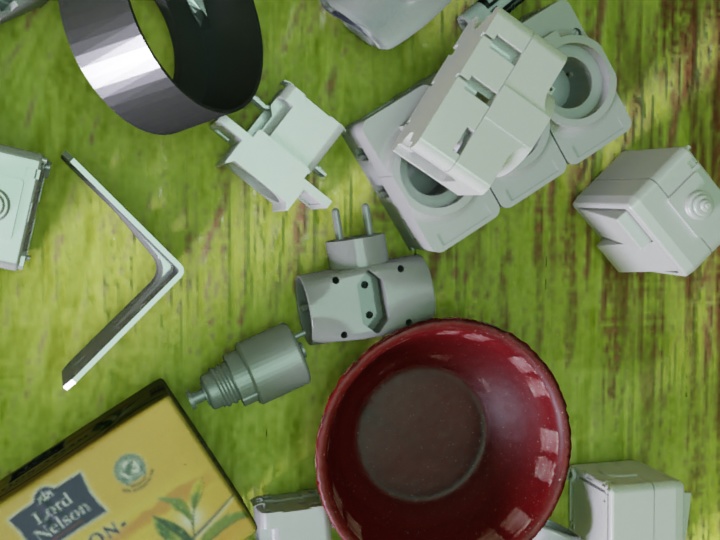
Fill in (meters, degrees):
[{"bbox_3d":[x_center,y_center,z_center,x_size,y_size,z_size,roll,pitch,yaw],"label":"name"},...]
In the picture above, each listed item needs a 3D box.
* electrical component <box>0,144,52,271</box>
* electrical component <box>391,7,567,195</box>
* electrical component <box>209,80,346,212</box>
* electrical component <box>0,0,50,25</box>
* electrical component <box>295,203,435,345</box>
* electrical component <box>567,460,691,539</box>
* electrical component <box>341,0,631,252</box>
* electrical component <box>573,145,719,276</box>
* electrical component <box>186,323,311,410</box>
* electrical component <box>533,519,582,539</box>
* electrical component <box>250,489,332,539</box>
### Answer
[{"bbox_3d":[-0.202,-0.037,0.571,0.061,0.096,0.061,13,91,-15],"label":"electrical component"},{"bbox_3d":[0.069,-0.089,0.595,0.056,0.050,0.089,33,86,-14],"label":"electrical component"},{"bbox_3d":[-0.046,-0.073,0.637,0.081,0.042,0.063,39,83,-14],"label":"electrical component"},{"bbox_3d":[-0.183,-0.167,0.578,0.042,0.064,0.081,55,39,-11],"label":"electrical component"},{"bbox_3d":[0.000,0.000,0.653,0.077,0.043,0.079,-10,95,-13],"label":"electrical component"},{"bbox_3d":[0.175,0.177,0.700,0.061,0.062,0.096,-2,94,-14],"label":"electrical component"},{"bbox_3d":[0.078,-0.087,0.657,0.150,0.062,0.089,-33,101,-10],"label":"electrical component"},{"bbox_3d":[0.185,-0.034,0.670,0.061,0.096,0.061,-44,103,-7],"label":"electrical component"},{"bbox_3d":[-0.066,0.062,0.642,0.078,0.040,0.040,-24,99,-11],"label":"electrical component"},{"bbox_3d":[0.112,0.189,0.693,0.045,0.045,0.055,24,88,-15],"label":"electrical component"},{"bbox_3d":[-0.041,0.168,0.655,0.081,0.042,0.063,-5,94,-14],"label":"electrical component"}]
